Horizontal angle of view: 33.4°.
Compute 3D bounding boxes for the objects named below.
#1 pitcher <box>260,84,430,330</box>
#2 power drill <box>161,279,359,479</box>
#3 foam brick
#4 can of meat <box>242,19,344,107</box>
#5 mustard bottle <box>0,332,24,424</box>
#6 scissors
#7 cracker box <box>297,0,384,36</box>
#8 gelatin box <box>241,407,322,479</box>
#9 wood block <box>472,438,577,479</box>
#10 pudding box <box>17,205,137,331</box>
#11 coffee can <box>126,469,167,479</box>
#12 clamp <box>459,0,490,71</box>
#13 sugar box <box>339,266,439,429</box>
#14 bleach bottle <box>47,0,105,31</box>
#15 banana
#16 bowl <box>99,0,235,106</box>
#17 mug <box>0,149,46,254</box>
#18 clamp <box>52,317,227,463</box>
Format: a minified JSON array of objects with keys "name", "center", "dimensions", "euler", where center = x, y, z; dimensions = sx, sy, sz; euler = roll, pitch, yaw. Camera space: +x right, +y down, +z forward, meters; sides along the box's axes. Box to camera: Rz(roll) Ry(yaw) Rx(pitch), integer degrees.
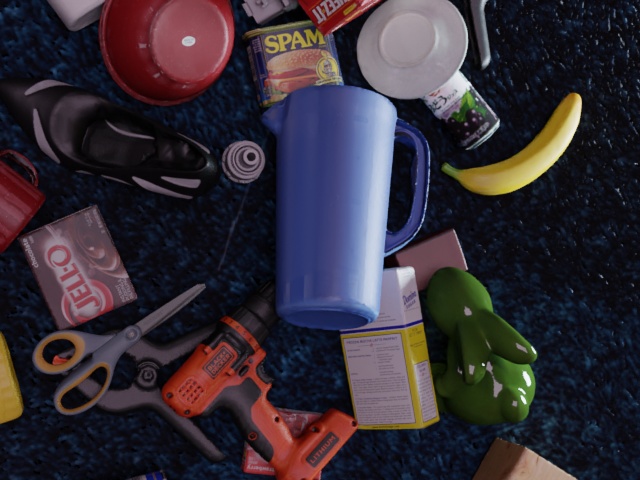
[{"name":"pitcher","center":[0.023,-0.031,1.134],"dimensions":[0.144,0.149,0.243],"euler":[28,59,-54]},{"name":"power drill","center":[-0.049,0.159,1.148],"dimensions":[0.187,0.057,0.184],"euler":[45,74,-6]},{"name":"foam brick","center":[0.120,0.025,1.226],"dimensions":[0.078,0.053,0.051],"euler":[-23,93,-12]},{"name":"can of meat","center":[-0.029,-0.198,1.197],"dimensions":[0.102,0.057,0.084],"euler":[-13,93,-14]},{"name":"mustard bottle","center":[-0.409,0.162,1.091],"dimensions":[0.191,0.058,0.096],"euler":[-16,93,-13]},{"name":"scissors","center":[-0.220,0.094,1.129],"dimensions":[0.096,0.016,0.201],"euler":[41,72,-5]},{"name":"cracker box","center":[0.002,-0.349,1.163],"dimensions":[0.213,0.072,0.164],"euler":[54,41,-5]},{"name":"gelatin box","center":[-0.039,0.226,1.191],"dimensions":[0.089,0.030,0.073],"euler":[9,85,-13]},{"name":"wood block","center":[0.200,0.341,1.214],"dimensions":[0.090,0.090,0.206],"euler":[33,80,-11]},{"name":"pudding box","center":[-0.259,0.031,1.141],"dimensions":[0.090,0.039,0.113],"euler":[-24,94,-13]},{"name":"coffee can","center":[-0.220,0.306,1.108],"dimensions":[0.140,0.103,0.103],"euler":[-13,91,-14]},{"name":"clamp","center":[0.157,-0.294,1.254],"dimensions":[0.120,0.039,0.171],"euler":[13,85,-16]},{"name":"sugar box","center":[0.072,0.121,1.190],"dimensions":[0.048,0.094,0.176],"euler":[-6,88,-54]},{"name":"bleach bottle","center":[-0.297,-0.353,1.135],"dimensions":[0.102,0.068,0.251],"euler":[-35,94,-14]},{"name":"banana","center":[0.242,-0.104,1.267],"dimensions":[0.197,0.037,0.069],"euler":[-29,96,-13]},{"name":"bowl","center":[-0.150,-0.217,1.135],"dimensions":[0.161,0.055,0.162],"euler":[-12,113,-30]},{"name":"mug","center":[-0.335,-0.046,1.108],"dimensions":[0.081,0.093,0.117],"euler":[40,43,-15]},{"name":"clamp","center":[-0.183,0.157,1.154],"dimensions":[0.209,0.036,0.164],"euler":[4,80,-14]}]
